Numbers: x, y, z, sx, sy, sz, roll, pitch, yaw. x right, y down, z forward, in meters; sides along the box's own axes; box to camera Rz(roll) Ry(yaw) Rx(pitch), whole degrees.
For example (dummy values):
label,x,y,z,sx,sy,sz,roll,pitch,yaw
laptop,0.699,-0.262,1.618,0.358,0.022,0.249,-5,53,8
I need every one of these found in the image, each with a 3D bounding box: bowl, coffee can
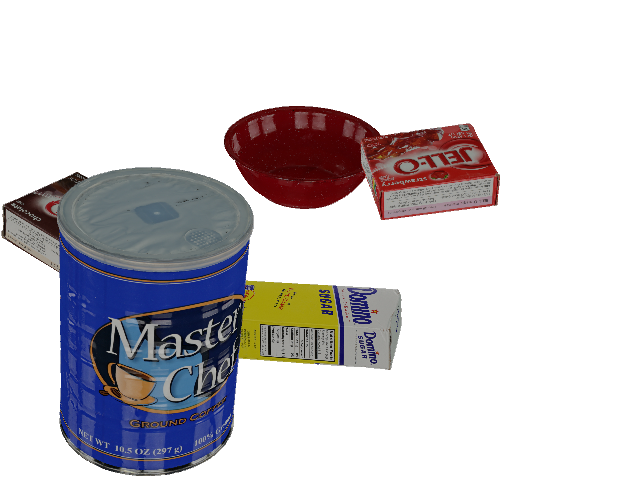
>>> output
label,x,y,z,sx,sy,sz,roll,pitch,yaw
bowl,-0.018,-0.078,1.085,0.162,0.055,0.162,2,33,-2
coffee can,-0.094,0.044,0.595,0.102,0.140,0.103,6,30,-3

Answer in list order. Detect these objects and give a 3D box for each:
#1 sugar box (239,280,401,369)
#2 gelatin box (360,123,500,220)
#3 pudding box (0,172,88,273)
label,x,y,z,sx,sy,sz,roll,pitch,yaw
sugar box,-0.019,0.071,0.945,0.176,0.048,0.093,0,20,10
gelatin box,0.079,-0.052,0.786,0.089,0.030,0.073,-8,37,-5
pudding box,-0.197,-0.008,0.901,0.114,0.039,0.089,26,32,22
